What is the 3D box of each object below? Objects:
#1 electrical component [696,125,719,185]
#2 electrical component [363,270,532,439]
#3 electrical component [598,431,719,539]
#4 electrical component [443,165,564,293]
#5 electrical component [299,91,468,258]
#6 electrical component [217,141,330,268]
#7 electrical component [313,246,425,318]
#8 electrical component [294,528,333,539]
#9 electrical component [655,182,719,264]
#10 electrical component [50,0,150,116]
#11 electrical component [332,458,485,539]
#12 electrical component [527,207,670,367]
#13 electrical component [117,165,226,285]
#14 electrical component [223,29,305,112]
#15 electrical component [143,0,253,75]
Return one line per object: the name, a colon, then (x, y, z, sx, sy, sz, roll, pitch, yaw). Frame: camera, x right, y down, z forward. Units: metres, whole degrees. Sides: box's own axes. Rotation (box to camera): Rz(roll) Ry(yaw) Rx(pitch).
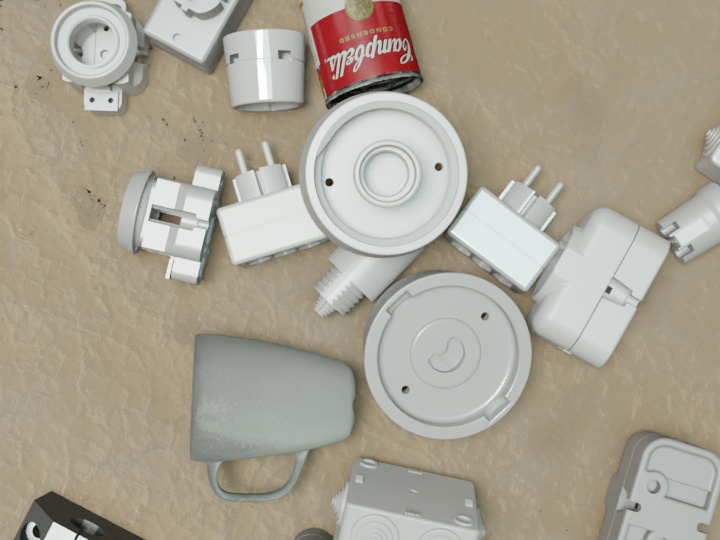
electrical component: (0.288, -0.082, 0.721, 0.100, 0.048, 0.099, 34, 88, 2)
electrical component: (0.053, 0.051, 0.709, 0.108, 0.060, 0.108, -1, 98, -7)
electrical component: (0.195, 0.157, 0.706, 0.054, 0.059, 0.095, 17, 88, 1)
electrical component: (0.105, -0.034, 0.722, 0.066, 0.047, 0.076, 37, 88, 2)
electrical component: (0.016, -0.059, 0.667, 0.108, 0.060, 0.108, 0, 94, -2)
electrical component: (-0.063, -0.048, 0.725, 0.066, 0.047, 0.076, -17, 88, 0)
electrical component: (0.000, 0.000, 0.724, 0.043, 0.043, 0.081, 44, 89, 2)
electrical component: (-0.011, 0.217, 0.707, 0.095, 0.059, 0.053, 32, 88, 2)
electrical component: (0.229, -0.031, 0.725, 0.046, 0.040, 0.040, -33, 87, 5)
electrical component: (-0.175, -0.148, 0.726, 0.058, 0.057, 0.078, 2, 88, 1)
electrical component: (0.030, 0.163, 0.690, 0.100, 0.099, 0.048, 12, 100, 1)
electrical component: (0.154, 0.009, 0.716, 0.059, 0.053, 0.095, 30, 88, 2)
electrical component: (-0.128, -0.034, 0.721, 0.057, 0.058, 0.078, 13, 88, -1)
electrical component: (-0.064, -0.133, 0.726, 0.055, 0.055, 0.047, -3, 91, 1)
electrical component: (-0.106, -0.184, 0.717, 0.047, 0.075, 0.083, 29, 88, 2)
